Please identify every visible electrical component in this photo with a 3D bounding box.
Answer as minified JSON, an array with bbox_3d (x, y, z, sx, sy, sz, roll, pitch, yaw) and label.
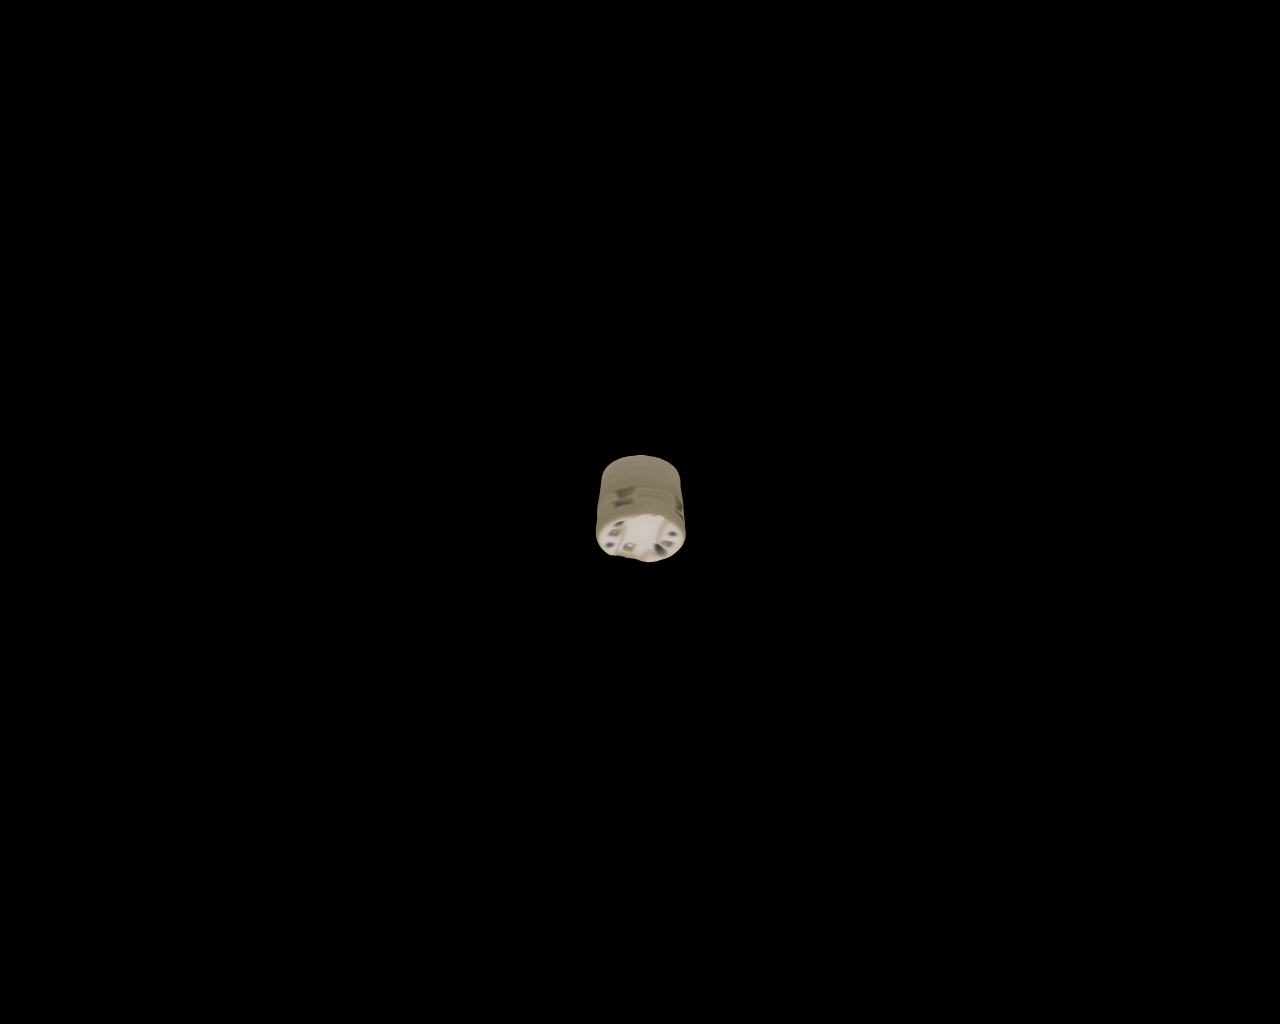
[{"bbox_3d":[0.001,-0.003,0.650,0.055,0.047,0.055,0,-33,0],"label":"electrical component"}]
